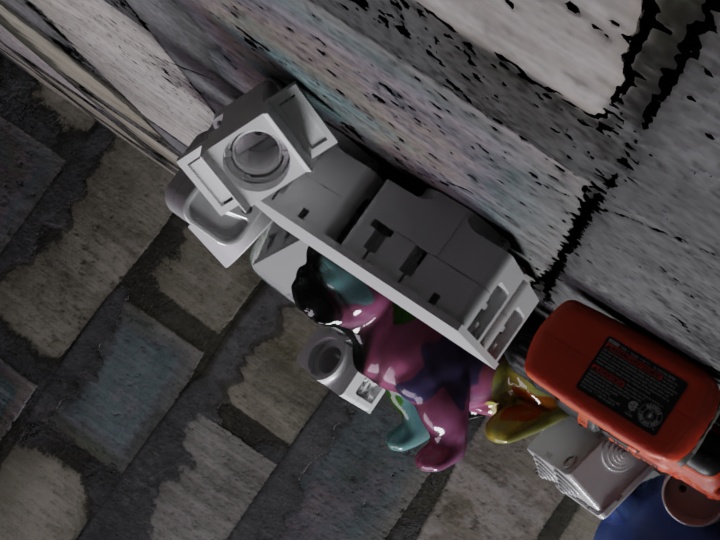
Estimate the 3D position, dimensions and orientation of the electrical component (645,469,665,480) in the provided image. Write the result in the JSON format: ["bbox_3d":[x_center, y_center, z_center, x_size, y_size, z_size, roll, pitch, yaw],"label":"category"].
[{"bbox_3d":[0.307,0.210,1.039,0.096,0.061,0.061,35,177,10],"label":"electrical component"}]

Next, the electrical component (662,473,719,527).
[{"bbox_3d":[0.261,0.152,0.763,0.079,0.043,0.077,1,-174,25],"label":"electrical component"}]

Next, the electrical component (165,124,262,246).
[{"bbox_3d":[-0.095,-0.071,0.785,0.054,0.095,0.059,37,176,-30],"label":"electrical component"}]

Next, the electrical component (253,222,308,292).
[{"bbox_3d":[0.000,0.000,0.916,0.150,0.061,0.089,37,143,-24],"label":"electrical component"}]

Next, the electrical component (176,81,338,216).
[{"bbox_3d":[-0.058,-0.073,0.608,0.042,0.081,0.063,53,-165,-28],"label":"electrical component"}]

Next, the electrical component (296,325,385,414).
[{"bbox_3d":[0.009,0.064,1.164,0.062,0.150,0.089,37,176,-43],"label":"electrical component"}]

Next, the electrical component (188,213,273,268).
[{"bbox_3d":[-0.101,-0.062,0.920,0.060,0.108,0.108,42,176,-9],"label":"electrical component"}]

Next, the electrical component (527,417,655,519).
[{"bbox_3d":[0.187,0.136,0.841,0.048,0.100,0.100,48,174,-12],"label":"electrical component"}]

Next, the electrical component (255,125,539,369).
[{"bbox_3d":[0.015,-0.024,0.666,0.186,0.060,0.105,34,176,24],"label":"electrical component"}]
